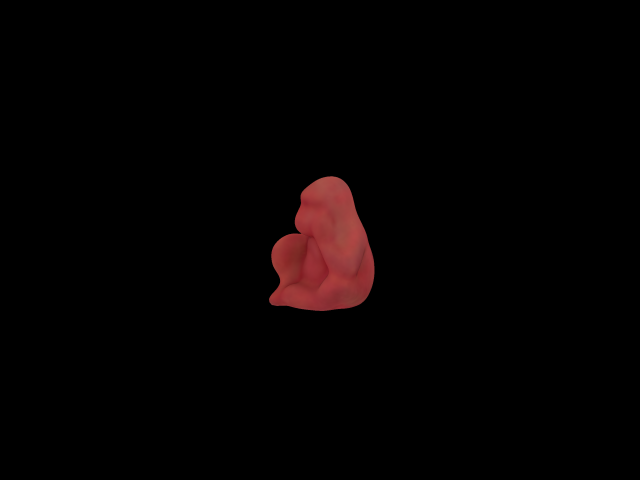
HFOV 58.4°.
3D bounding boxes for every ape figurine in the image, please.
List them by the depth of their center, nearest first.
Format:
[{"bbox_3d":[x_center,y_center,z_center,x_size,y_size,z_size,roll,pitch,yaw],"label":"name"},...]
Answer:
[{"bbox_3d":[0.004,0.001,0.400,0.076,0.092,0.077,-6,15,-22],"label":"ape figurine"}]
